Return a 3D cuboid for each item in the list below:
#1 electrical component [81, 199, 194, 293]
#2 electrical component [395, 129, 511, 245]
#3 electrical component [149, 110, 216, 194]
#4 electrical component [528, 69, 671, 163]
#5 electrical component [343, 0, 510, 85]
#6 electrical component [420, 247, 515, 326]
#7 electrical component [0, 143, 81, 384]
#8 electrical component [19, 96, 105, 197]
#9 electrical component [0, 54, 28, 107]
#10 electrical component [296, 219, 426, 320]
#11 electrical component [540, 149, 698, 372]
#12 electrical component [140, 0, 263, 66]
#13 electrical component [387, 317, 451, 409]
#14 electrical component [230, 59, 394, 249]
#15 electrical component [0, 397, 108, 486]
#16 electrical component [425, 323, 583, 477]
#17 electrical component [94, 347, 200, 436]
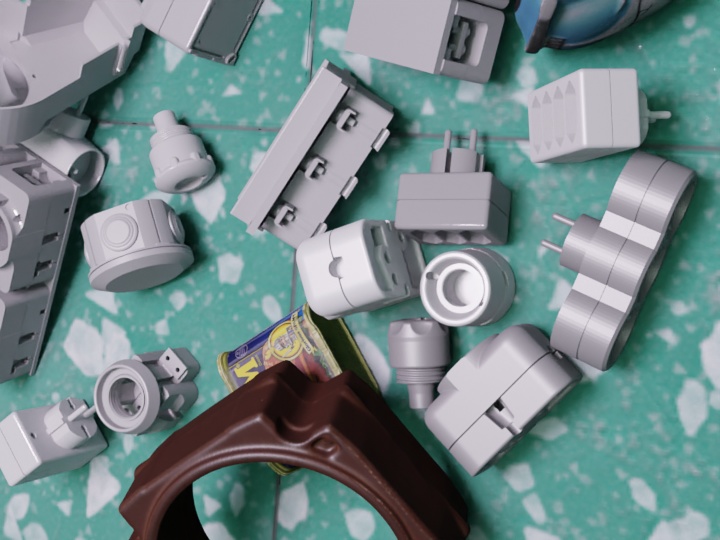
[{"bbox_3d":[-0.172,-0.017,0.825,0.080,0.080,0.051,-24,76,24],"label":"electrical component"},{"bbox_3d":[0.065,-0.059,0.732,0.066,0.047,0.076,1,78,25],"label":"electrical component"},{"bbox_3d":[-0.142,-0.093,0.830,0.048,0.048,0.062,-29,72,23],"label":"electrical component"},{"bbox_3d":[0.157,-0.096,0.678,0.076,0.083,0.047,-3,90,-13],"label":"electrical component"},{"bbox_3d":[0.056,-0.207,0.712,0.089,0.062,0.150,25,107,43],"label":"electrical component"},{"bbox_3d":[0.072,0.012,0.729,0.055,0.047,0.055,0,91,25],"label":"electrical component"},{"bbox_3d":[-0.305,-0.008,0.873,0.105,0.060,0.186,32,118,21],"label":"electrical component"},{"bbox_3d":[-0.244,-0.111,0.877,0.077,0.043,0.079,30,103,22],"label":"electrical component"},{"bbox_3d":[-0.300,-0.171,0.898,0.056,0.050,0.089,-27,80,23],"label":"electrical component"},{"bbox_3d":[0.000,0.000,0.736,0.059,0.095,0.053,-19,83,24],"label":"electrical component"},{"bbox_3d":[0.152,-0.012,0.688,0.074,0.052,0.138,26,101,23],"label":"electrical component"},{"bbox_3d":[-0.113,-0.211,0.803,0.061,0.062,0.096,34,104,21],"label":"electrical component"},{"bbox_3d":[0.042,0.065,0.746,0.043,0.043,0.062,-2,91,25],"label":"electrical component"},{"bbox_3d":[-0.032,-0.078,0.763,0.063,0.078,0.121,32,106,-9],"label":"electrical component"},{"bbox_3d":[-0.236,0.126,0.855,0.076,0.083,0.047,-37,76,21],"label":"electrical component"},{"bbox_3d":[0.092,0.083,0.717,0.059,0.054,0.095,47,109,17],"label":"electrical component"},{"bbox_3d":[-0.169,0.096,0.838,0.058,0.057,0.078,46,109,17],"label":"electrical component"}]
